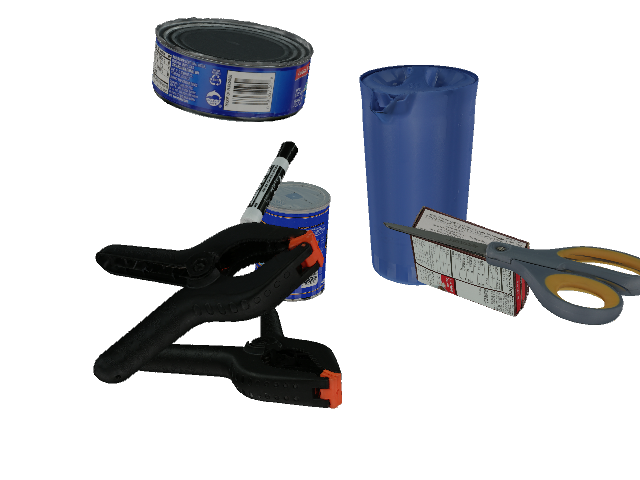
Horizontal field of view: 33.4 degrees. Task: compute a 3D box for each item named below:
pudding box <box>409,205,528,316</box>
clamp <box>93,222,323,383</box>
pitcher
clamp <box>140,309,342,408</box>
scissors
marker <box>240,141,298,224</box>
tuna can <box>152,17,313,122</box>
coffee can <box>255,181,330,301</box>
[{"bbox_3d":[0.145,0.021,1.034,0.114,0.039,0.090,19,-29,22],"label":"pudding box"},{"bbox_3d":[-0.083,0.037,0.734,0.172,0.120,0.039,-13,-38,14],"label":"clamp"},{"bbox_3d":[0.120,-0.080,1.243,0.149,0.243,0.145,-5,23,-7],"label":"pitcher"},{"bbox_3d":[-0.048,0.104,0.963,0.210,0.036,0.164,11,22,42],"label":"clamp"},{"bbox_3d":[0.131,0.021,0.752,0.202,0.016,0.096,7,30,16],"label":"scissors"},{"bbox_3d":[-0.051,-0.059,1.098,0.020,0.121,0.020,15,-39,13],"label":"marker"},{"bbox_3d":[-0.048,-0.094,0.582,0.086,0.034,0.086,7,25,-4],"label":"tuna can"},{"bbox_3d":[-0.040,0.000,1.500,0.103,0.140,0.103,3,25,-1],"label":"coffee can"}]
